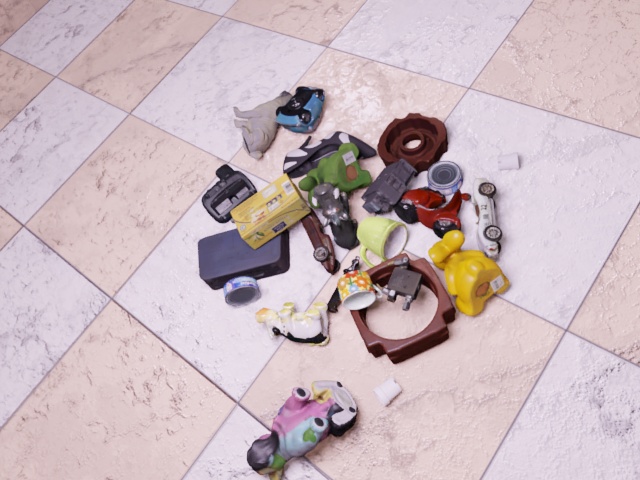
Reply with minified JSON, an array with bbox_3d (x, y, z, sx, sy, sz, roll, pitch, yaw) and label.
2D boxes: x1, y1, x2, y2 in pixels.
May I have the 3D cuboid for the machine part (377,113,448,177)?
[{"bbox_3d":[0.238,-0.244,1.377,0.179,0.056,0.179,-10,58,16],"label":"machine part"}]

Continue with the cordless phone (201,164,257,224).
[{"bbox_3d":[-0.274,-0.144,1.497,0.146,0.088,0.184,-41,45,-6],"label":"cordless phone"}]

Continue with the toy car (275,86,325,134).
[{"bbox_3d":[-0.045,-0.354,1.514,0.109,0.102,0.161,17,62,32],"label":"toy car"}]

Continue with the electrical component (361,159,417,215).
[{"bbox_3d":[0.160,-0.122,1.293,0.058,0.115,0.134,40,73,-8],"label":"electrical component"}]

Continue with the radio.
[{"bbox_3d":[-0.191,0.037,1.351,0.230,0.073,0.131,-15,57,12],"label":"radio"}]

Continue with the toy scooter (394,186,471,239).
[{"bbox_3d":[0.271,-0.080,1.251,0.135,0.075,0.184,-42,46,-18],"label":"toy scooter"}]

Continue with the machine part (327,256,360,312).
[{"bbox_3d":[0.053,0.102,1.231,0.039,0.084,0.139,30,81,-1],"label":"machine part"}]

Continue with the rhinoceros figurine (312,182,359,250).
[{"bbox_3d":[0.035,-0.057,1.262,0.073,0.190,0.112,-14,38,15],"label":"rhinoceros figurine"}]

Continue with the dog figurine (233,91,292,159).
[{"bbox_3d":[-0.137,-0.329,1.546,0.191,0.121,0.172,-19,88,-12],"label":"dog figurine"}]

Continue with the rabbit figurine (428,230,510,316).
[{"bbox_3d":[0.288,0.055,1.140,0.122,0.162,0.173,-44,38,5],"label":"rabbit figurine"}]

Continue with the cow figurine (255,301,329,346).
[{"bbox_3d":[-0.062,0.193,1.211,0.168,0.098,0.068,-3,17,20],"label":"cow figurine"}]

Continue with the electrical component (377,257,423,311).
[{"bbox_3d":[0.167,0.087,1.107,0.078,0.045,0.102,20,69,30],"label":"electrical component"}]

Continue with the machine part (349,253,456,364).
[{"bbox_3d":[0.171,0.145,1.150,0.201,0.087,0.202,-26,54,3],"label":"machine part"}]

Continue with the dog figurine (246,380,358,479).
[{"bbox_3d":[-0.045,0.390,1.076,0.109,0.191,0.219,52,120,31],"label":"dog figurine"}]

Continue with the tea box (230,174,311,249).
[{"bbox_3d":[-0.120,-0.068,1.293,0.170,0.068,0.098,-33,52,7],"label":"tea box"}]

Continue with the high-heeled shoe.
[{"bbox_3d":[0.017,-0.209,1.421,0.249,0.086,0.145,15,68,32],"label":"high-heeled shoe"}]

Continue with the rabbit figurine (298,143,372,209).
[{"bbox_3d":[0.021,-0.146,1.357,0.159,0.121,0.170,-45,19,-32],"label":"rabbit figurine"}]

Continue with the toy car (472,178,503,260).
[{"bbox_3d":[0.371,-0.047,1.200,0.056,0.073,0.202,-4,59,13],"label":"toy car"}]

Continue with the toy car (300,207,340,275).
[{"bbox_3d":[-0.003,-0.004,1.297,0.053,0.089,0.202,-30,54,5],"label":"toy car"}]

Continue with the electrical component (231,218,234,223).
[{"bbox_3d":[-0.198,-0.039,1.429,0.094,0.021,0.063,1,62,19],"label":"electrical component"}]
